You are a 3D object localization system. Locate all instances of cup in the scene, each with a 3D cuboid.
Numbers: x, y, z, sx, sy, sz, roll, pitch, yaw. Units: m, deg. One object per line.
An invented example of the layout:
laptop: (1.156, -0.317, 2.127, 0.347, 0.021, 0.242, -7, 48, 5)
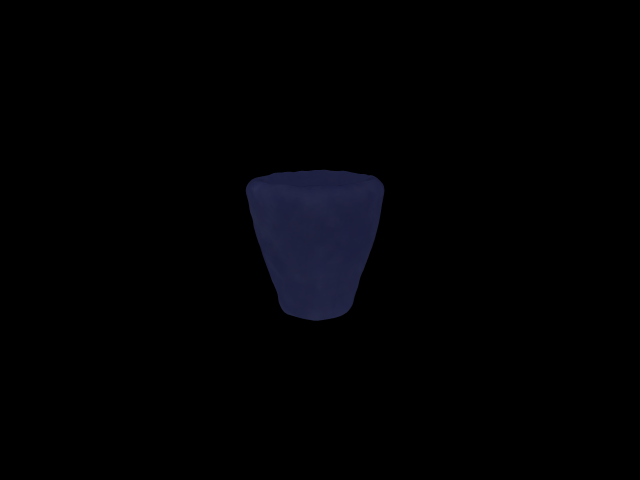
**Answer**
cup: (0.004, 0.001, 0.400, 0.091, 0.095, 0.118, 8, 16, 31)
